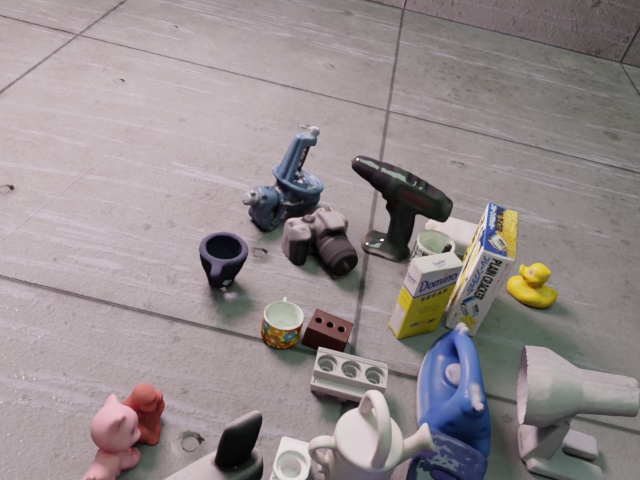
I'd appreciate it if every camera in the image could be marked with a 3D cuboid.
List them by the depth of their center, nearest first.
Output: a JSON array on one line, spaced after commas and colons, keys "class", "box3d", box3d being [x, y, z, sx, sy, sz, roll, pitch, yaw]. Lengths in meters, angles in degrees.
[{"class": "camera", "box3d": [0.011, 0.004, 1.193, 0.143, 0.101, 0.136, -11, 46, -26]}]

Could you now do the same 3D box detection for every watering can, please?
[{"class": "watering can", "box3d": [0.074, 0.288, 0.815, 0.173, 0.194, 0.100, -13, 47, -28]}]

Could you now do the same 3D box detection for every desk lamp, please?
[{"class": "desk lamp", "box3d": [0.387, 0.274, 0.905, 0.203, 0.213, 0.118, 16, 40, 3]}]

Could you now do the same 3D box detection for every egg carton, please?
[{"class": "egg carton", "box3d": [0.309, 0.003, 1.303, 0.150, 0.069, 0.107, 15, 40, 1]}]

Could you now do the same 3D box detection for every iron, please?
[{"class": "iron", "box3d": [0.234, 0.226, 0.971, 0.118, 0.141, 0.258, 10, 40, -4]}]

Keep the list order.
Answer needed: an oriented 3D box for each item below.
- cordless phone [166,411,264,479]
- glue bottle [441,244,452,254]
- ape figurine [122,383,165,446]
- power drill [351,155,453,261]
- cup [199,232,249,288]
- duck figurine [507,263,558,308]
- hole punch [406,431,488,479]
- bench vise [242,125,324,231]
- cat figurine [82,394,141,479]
[{"class": "cordless phone", "box3d": [-0.143, 0.294, 0.753, 0.148, 0.185, 0.094, -23, 52, -35]}, {"class": "glue bottle", "box3d": [0.226, 0.074, 1.119, 0.078, 0.173, 0.037, 14, 40, 0]}, {"class": "ape figurine", "box3d": [-0.260, 0.248, 0.844, 0.076, 0.092, 0.078, 28, 42, 17]}, {"class": "power drill", "box3d": [0.157, -0.062, 1.228, 0.229, 0.208, 0.076, 18, 40, 5]}, {"class": "cup", "box3d": [-0.187, 0.055, 1.083, 0.091, 0.095, 0.117, 11, 40, -3]}, {"class": "duck figurine", "box3d": [0.467, 0.091, 1.235, 0.104, 0.086, 0.078, 26, 42, 15]}, {"class": "hole punch", "box3d": [0.184, 0.355, 0.848, 0.108, 0.091, 0.101, 23, 41, 10]}, {"class": "bench vise", "box3d": [-0.064, -0.130, 1.234, 0.121, 0.220, 0.208, 28, 42, 16]}, {"class": "cat figurine", "box3d": [-0.286, 0.282, 0.778, 0.067, 0.118, 0.128, 13, 40, 0]}]
